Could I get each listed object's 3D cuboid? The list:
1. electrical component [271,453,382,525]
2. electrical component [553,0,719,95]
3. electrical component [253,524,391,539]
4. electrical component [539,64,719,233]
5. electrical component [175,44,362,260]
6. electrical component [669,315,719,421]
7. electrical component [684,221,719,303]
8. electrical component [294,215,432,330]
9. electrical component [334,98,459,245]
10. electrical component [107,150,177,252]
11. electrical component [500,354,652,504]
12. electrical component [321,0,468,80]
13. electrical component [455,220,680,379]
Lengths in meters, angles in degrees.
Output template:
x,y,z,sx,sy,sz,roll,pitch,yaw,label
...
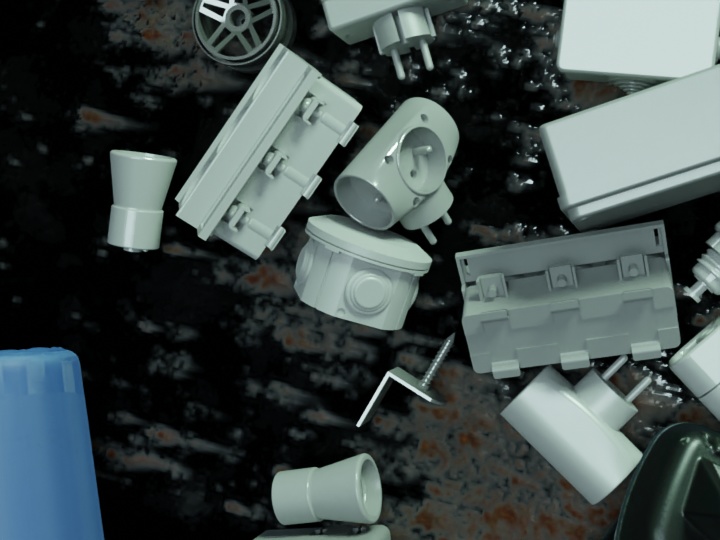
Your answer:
x,y,z,sx,sy,sz,roll,pitch,yaw,label
-0.023,0.144,0.691,0.065,0.044,0.044,-10,88,19,electrical component
0.167,-0.154,0.636,0.100,0.048,0.099,7,92,14,electrical component
-0.028,0.195,0.684,0.089,0.056,0.050,-6,89,14,electrical component
0.163,-0.066,0.608,0.109,0.109,0.056,-18,83,14,electrical component
-0.057,-0.073,0.682,0.063,0.078,0.121,33,99,-18,electrical component
0.234,0.045,0.618,0.095,0.054,0.059,-44,81,11,electrical component
0.222,-0.012,0.628,0.078,0.040,0.040,-46,80,11,electrical component
0.000,0.000,0.665,0.080,0.080,0.051,21,101,13,electrical component
0.032,-0.052,0.664,0.044,0.077,0.079,-1,131,48,electrical component
-0.149,-0.045,0.721,0.044,0.044,0.065,10,98,14,electrical component
0.140,0.086,0.648,0.077,0.043,0.079,45,100,10,electrical component
0.025,-0.158,0.673,0.083,0.047,0.075,-16,87,14,electrical component
0.123,0.022,0.635,0.121,0.063,0.078,-9,117,14,electrical component
